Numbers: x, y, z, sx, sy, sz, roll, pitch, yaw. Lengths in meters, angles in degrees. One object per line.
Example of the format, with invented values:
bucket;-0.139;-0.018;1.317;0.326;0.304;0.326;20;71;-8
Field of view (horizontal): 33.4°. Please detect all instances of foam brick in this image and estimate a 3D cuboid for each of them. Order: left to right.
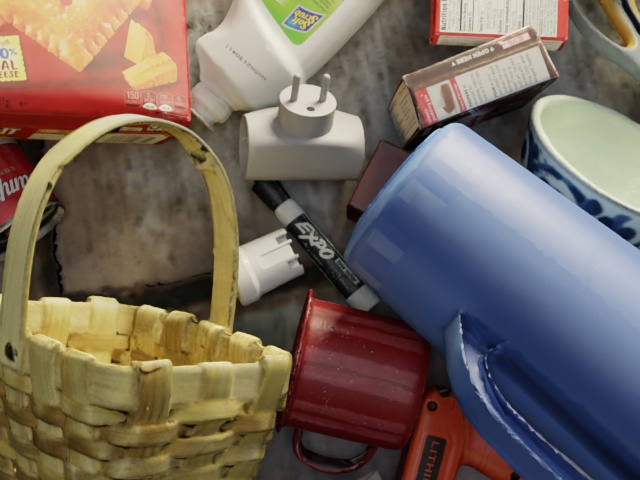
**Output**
foam brick;0.061;-0.024;0.706;0.078;0.053;0.051;27;85;5

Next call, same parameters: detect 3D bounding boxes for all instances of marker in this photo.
marker;-0.005;0.001;0.721;0.020;0.020;0.121;-40;84;-4

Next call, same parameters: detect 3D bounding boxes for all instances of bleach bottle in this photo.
bleach bottle;-0.007;-0.182;0.724;0.102;0.068;0.251;41;88;8

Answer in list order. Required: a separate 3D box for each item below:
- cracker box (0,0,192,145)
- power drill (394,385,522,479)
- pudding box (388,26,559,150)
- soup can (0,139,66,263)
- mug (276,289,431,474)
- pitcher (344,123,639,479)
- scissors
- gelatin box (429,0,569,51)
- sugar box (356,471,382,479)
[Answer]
cracker box;-0.172;-0.173;0.686;0.163;0.072;0.214;0;82;-30
power drill;0.138;0.179;0.678;0.187;0.057;0.184;14;80;0
pudding box;0.094;-0.094;0.684;0.090;0.113;0.039;-22;86;-1
soup can;-0.226;-0.043;0.707;0.068;0.068;0.102;-37;83;-3
mug;0.019;0.097;0.679;0.081;0.093;0.117;14;104;-2
pitcher;0.130;0.051;0.601;0.243;0.149;0.145;40;91;7
scissors;0.235;-0.103;0.703;0.096;0.016;0.202;-26;75;-31
gelatin box;0.117;-0.164;0.698;0.089;0.030;0.073;2;85;1
sugar box;-0.023;0.220;0.653;0.176;0.048;0.093;-31;82;21
